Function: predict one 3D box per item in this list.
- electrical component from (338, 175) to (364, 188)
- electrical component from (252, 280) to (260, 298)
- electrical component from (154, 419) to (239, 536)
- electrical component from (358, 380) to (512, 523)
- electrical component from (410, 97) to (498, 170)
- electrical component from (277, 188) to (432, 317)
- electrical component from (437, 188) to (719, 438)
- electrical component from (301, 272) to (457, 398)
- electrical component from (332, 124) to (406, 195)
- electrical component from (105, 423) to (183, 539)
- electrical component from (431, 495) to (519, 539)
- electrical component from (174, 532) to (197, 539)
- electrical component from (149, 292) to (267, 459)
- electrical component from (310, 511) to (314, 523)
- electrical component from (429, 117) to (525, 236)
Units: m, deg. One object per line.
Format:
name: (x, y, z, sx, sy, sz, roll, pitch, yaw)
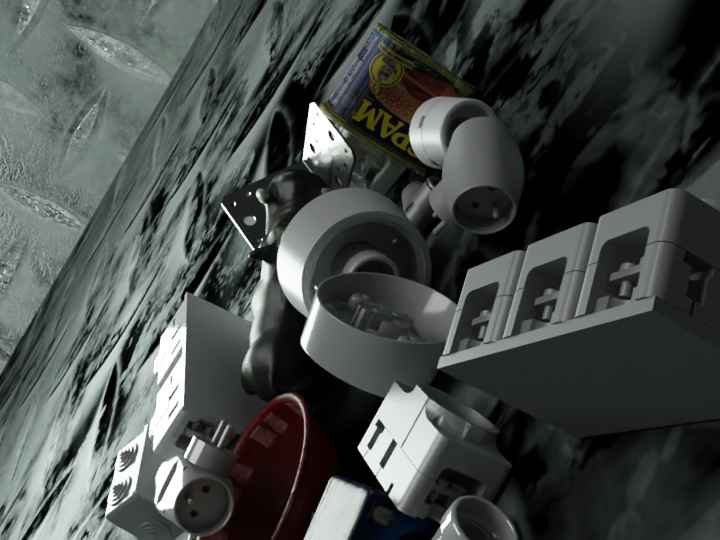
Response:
electrical component: (-0.042, -0.068, 1.002, 0.077, 0.079, 0.044, -42, 29, 45)
electrical component: (-0.059, 0.016, 0.965, 0.096, 0.061, 0.061, -56, 21, 18)
electrical component: (-0.115, 0.148, 0.792, 0.079, 0.043, 0.077, -64, 20, -6)
electrical component: (0.043, 0.103, 0.615, 0.055, 0.050, 0.089, -61, 20, 5)
electrical component: (0.072, -0.102, 0.803, 0.055, 0.055, 0.047, -64, 23, -4)
electrical component: (0.000, 0.000, 0.777, 0.108, 0.108, 0.060, -60, 26, 7)
electrical component: (0.116, 0.023, 0.476, 0.150, 0.089, 0.061, -26, 41, 59)
electrical component: (0.013, 0.040, 0.707, 0.064, 0.099, 0.099, -65, 19, 14)
electrical component: (0.007, -0.107, 0.955, 0.042, 0.064, 0.081, -51, 23, 32)
electrical component: (-0.176, 0.201, 0.967, 0.048, 0.100, 0.099, -39, 28, 23)
electrical component: (0.053, 0.146, 0.553, 0.046, 0.040, 0.040, -58, 19, 30)
electrical component: (-0.136, 0.257, 0.867, 0.066, 0.047, 0.076, -43, 27, 43)
electrical component: (-0.118, 0.107, 0.929, 0.060, 0.105, 0.186, -56, 21, 19)
electrical component: (-0.011, 0.167, 0.685, 0.040, 0.040, 0.046, -63, 14, 0)
electrical component: (0.075, -0.055, 0.749, 0.079, 0.043, 0.077, -47, 25, 37)
